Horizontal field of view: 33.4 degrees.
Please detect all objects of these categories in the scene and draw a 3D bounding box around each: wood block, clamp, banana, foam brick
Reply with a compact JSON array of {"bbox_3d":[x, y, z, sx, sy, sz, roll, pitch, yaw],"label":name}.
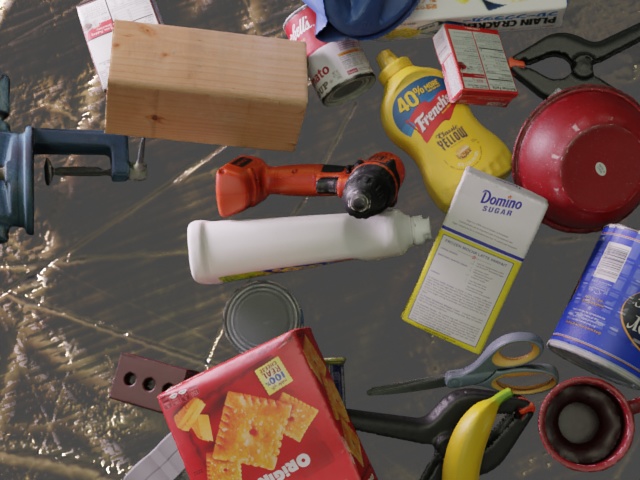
[{"bbox_3d":[-0.122,-0.163,1.144,0.206,0.091,0.090,5,57,-10],"label":"wood block"},{"bbox_3d":[0.128,0.224,1.109,0.210,0.036,0.164,-18,99,-6],"label":"clamp"},{"bbox_3d":[0.293,-0.177,1.167,0.171,0.039,0.120,-4,77,10],"label":"clamp"},{"bbox_3d":[0.155,0.247,1.080,0.069,0.037,0.198,5,99,-14],"label":"banana"},{"bbox_3d":[-0.179,0.157,1.156,0.078,0.051,0.053,13,83,8],"label":"foam brick"}]

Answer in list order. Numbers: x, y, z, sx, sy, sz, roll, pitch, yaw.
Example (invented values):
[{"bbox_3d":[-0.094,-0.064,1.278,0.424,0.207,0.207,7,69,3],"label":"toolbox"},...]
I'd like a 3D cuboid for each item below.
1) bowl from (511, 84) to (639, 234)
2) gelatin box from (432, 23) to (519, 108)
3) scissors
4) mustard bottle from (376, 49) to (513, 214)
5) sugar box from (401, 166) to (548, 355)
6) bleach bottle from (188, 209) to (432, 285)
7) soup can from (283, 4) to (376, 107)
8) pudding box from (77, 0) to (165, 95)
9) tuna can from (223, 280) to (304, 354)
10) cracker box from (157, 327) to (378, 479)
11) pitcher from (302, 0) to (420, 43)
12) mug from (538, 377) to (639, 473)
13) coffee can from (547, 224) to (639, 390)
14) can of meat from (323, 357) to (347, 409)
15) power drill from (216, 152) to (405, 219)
[{"bbox_3d":[0.285,-0.079,1.110,0.162,0.055,0.162,-1,104,-6],"label":"bowl"},{"bbox_3d":[0.168,-0.189,1.162,0.073,0.030,0.089,0,64,-27],"label":"gelatin box"},{"bbox_3d":[0.149,0.132,1.115,0.202,0.096,0.016,1,41,5],"label":"scissors"},{"bbox_3d":[0.122,-0.130,1.167,0.096,0.058,0.192,-33,78,-8],"label":"mustard bottle"},{"bbox_3d":[0.160,0.021,1.113,0.093,0.048,0.176,24,104,5],"label":"sugar box"},{"bbox_3d":[-0.007,0.001,1.137,0.251,0.102,0.068,-7,85,6],"label":"bleach bottle"},{"bbox_3d":[0.011,-0.208,1.188,0.068,0.068,0.102,-27,79,1],"label":"soup can"},{"bbox_3d":[-0.222,-0.231,1.233,0.090,0.039,0.113,-21,81,1],"label":"pudding box"},{"bbox_3d":[-0.061,0.088,1.163,0.086,0.033,0.086,-1,80,6],"label":"tuna can"},{"bbox_3d":[-0.045,0.216,1.056,0.164,0.072,0.214,-26,81,13],"label":"cracker box"},{"bbox_3d":[0.004,-0.330,1.137,0.149,0.145,0.243,-23,46,-23],"label":"pitcher"},{"bbox_3d":[0.277,0.183,1.085,0.117,0.081,0.093,-23,79,2],"label":"mug"},{"bbox_3d":[0.308,0.068,1.091,0.103,0.103,0.140,26,84,10],"label":"coffee can"},{"bbox_3d":[-0.021,0.169,1.135,0.102,0.057,0.084,-3,82,6],"label":"can of meat"},{"bbox_3d":[-0.010,-0.055,1.117,0.188,0.184,0.057,1,102,13],"label":"power drill"}]
